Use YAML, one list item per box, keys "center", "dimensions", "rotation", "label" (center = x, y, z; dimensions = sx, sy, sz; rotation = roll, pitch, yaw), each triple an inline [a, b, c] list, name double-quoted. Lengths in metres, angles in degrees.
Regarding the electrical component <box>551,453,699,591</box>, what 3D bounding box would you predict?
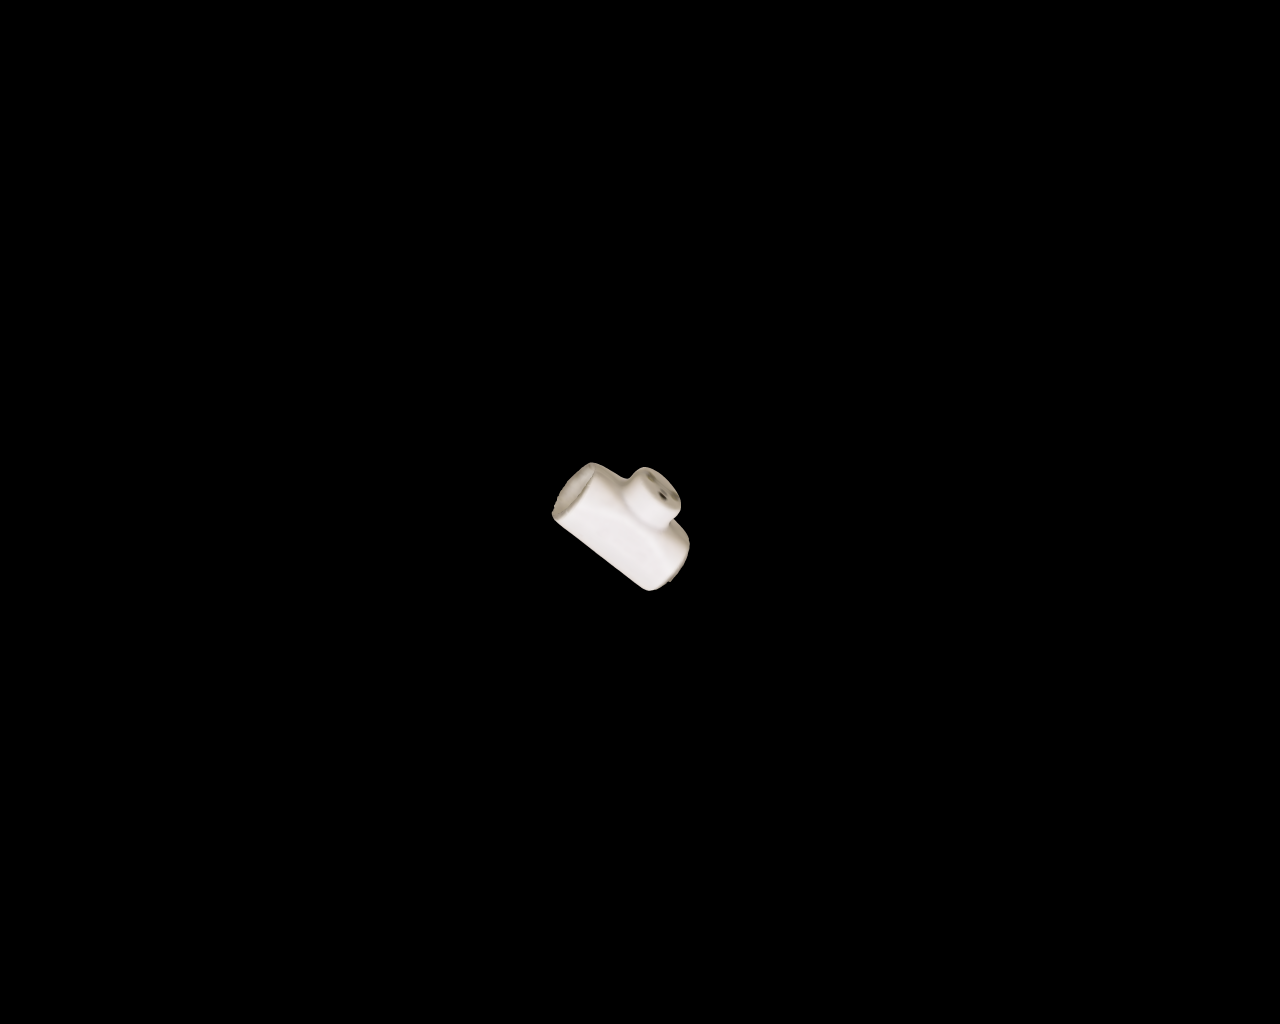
- center: [0.001, -0.003, 0.650]
  dimensions: [0.077, 0.079, 0.044]
  rotation: [38, 22, -18]
  label: "electrical component"
